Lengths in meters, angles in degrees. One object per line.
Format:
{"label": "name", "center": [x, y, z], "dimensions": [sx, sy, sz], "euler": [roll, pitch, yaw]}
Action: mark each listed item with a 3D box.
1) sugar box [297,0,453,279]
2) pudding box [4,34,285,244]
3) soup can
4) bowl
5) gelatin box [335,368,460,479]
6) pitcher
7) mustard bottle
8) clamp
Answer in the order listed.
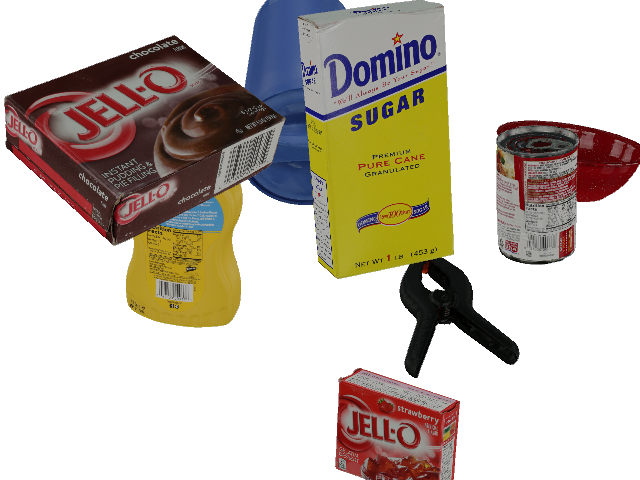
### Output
{"label": "sugar box", "center": [0.040, -0.069, 0.728], "dimensions": [0.093, 0.176, 0.048], "euler": [-12, 23, -17]}
{"label": "pudding box", "center": [-0.089, -0.055, 0.546], "dimensions": [0.090, 0.039, 0.113], "euler": [39, 46, 24]}
{"label": "soup can", "center": [0.185, -0.039, 0.908], "dimensions": [0.068, 0.102, 0.068], "euler": [-4, 25, 2]}
{"label": "bowl", "center": [0.266, -0.082, 1.148], "dimensions": [0.162, 0.055, 0.162], "euler": [6, 21, -2]}
{"label": "gelatin box", "center": [0.053, 0.140, 0.767], "dimensions": [0.089, 0.073, 0.030], "euler": [14, 21, 33]}
{"label": "pitcher", "center": [-0.006, -0.153, 1.082], "dimensions": [0.145, 0.149, 0.243], "euler": [-16, 38, 11]}
{"label": "mustard bottle", "center": [-0.113, -0.023, 0.879], "dimensions": [0.096, 0.192, 0.058], "euler": [9, 30, 10]}
{"label": "clamp", "center": [0.141, 0.075, 1.137], "dimensions": [0.120, 0.171, 0.039], "euler": [4, -44, -9]}
